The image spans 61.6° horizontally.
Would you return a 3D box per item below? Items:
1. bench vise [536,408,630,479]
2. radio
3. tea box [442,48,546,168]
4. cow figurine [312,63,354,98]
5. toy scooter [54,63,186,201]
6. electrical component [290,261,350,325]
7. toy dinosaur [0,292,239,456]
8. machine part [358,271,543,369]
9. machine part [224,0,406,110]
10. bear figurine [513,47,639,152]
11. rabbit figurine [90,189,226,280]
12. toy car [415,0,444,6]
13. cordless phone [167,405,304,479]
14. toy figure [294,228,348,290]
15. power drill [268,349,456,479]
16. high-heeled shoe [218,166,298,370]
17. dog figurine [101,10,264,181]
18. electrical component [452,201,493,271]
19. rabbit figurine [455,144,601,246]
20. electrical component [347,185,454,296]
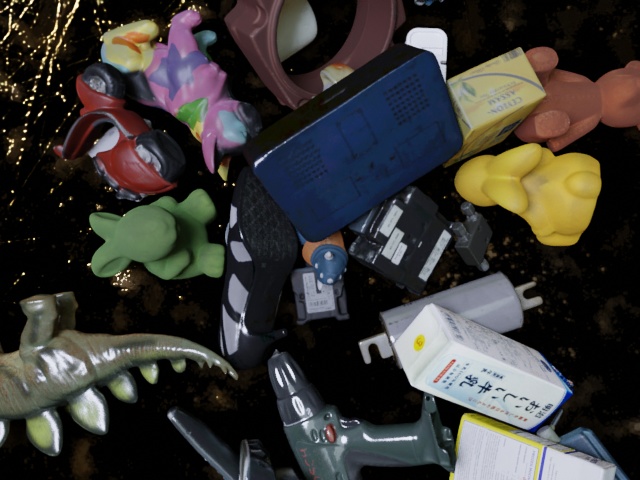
[{"bbox_3d":[0.358,0.314,0.626,0.223,0.129,0.241,-42,75,28],"label":"bench vise"},{"bbox_3d":[0.041,-0.107,0.615,0.230,0.073,0.131,-33,120,1],"label":"radio"},{"bbox_3d":[0.199,-0.158,0.675,0.098,0.169,0.068,-24,82,1],"label":"tea box"},{"bbox_3d":[0.043,-0.129,0.690,0.127,0.086,0.194,-25,118,-13],"label":"cow figurine"},{"bbox_3d":[-0.266,-0.118,0.687,0.135,0.075,0.184,-37,92,15],"label":"toy scooter"},{"bbox_3d":[-0.001,0.052,0.723,0.075,0.048,0.119,-4,85,1],"label":"electrical component"},{"bbox_3d":[-0.344,0.168,0.700,0.472,0.105,0.198,-15,91,10],"label":"toy dinosaur"},{"bbox_3d":[0.167,0.103,0.695,0.243,0.079,0.079,-18,83,1],"label":"machine part"},{"bbox_3d":[0.000,-0.277,0.678,0.201,0.201,0.087,-42,48,-2],"label":"machine part"},{"bbox_3d":[0.354,-0.182,0.695,0.196,0.132,0.120,-5,85,8],"label":"bear figurine"},{"bbox_3d":[-0.208,-0.010,0.676,0.159,0.170,0.121,-5,83,1],"label":"rabbit figurine"},{"bbox_3d":[0.196,-0.394,0.738,0.103,0.109,0.161,19,94,-14],"label":"toy car"},{"bbox_3d":[-0.114,0.266,0.650,0.184,0.146,0.089,42,77,0],"label":"cordless phone"},{"bbox_3d":[-0.002,-0.003,0.691,0.058,0.064,0.155,-25,50,-6],"label":"toy figure"},{"bbox_3d":[0.053,0.229,0.669,0.207,0.086,0.232,-17,87,10],"label":"power drill"},{"bbox_3d":[-0.099,0.041,0.702,0.086,0.145,0.248,0,74,-40],"label":"high-heeled shoe"},{"bbox_3d":[-0.183,-0.183,0.728,0.192,0.108,0.219,-15,86,0],"label":"dog figurine"},{"bbox_3d":[0.206,-0.003,0.715,0.094,0.021,0.063,49,58,-31],"label":"electrical component"},{"bbox_3d":[0.256,-0.063,0.687,0.173,0.162,0.121,15,97,21],"label":"rabbit figurine"},{"bbox_3d":[0.101,-0.008,0.688,0.134,0.058,0.115,35,81,-35],"label":"electrical component"}]
